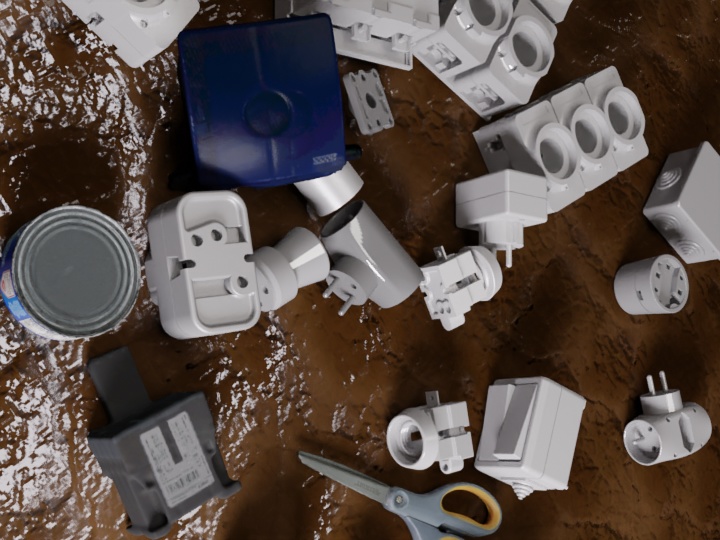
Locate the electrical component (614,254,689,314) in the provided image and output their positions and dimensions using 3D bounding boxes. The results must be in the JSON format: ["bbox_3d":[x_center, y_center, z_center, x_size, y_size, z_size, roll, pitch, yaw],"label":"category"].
[{"bbox_3d":[0.276,0.016,1.022,0.055,0.047,0.055,6,79,-35],"label":"electrical component"}]

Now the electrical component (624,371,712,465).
[{"bbox_3d":[0.286,0.135,1.013,0.077,0.043,0.079,-10,88,-36],"label":"electrical component"}]

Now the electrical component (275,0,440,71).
[{"bbox_3d":[0.000,-0.211,0.850,0.121,0.063,0.078,6,79,-35],"label":"electrical component"}]

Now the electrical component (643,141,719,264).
[{"bbox_3d":[0.338,-0.065,1.079,0.100,0.048,0.099,44,60,-22],"label":"electrical component"}]

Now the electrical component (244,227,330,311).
[{"bbox_3d":[-0.057,0.000,0.787,0.055,0.045,0.045,-33,102,-34],"label":"electrical component"}]

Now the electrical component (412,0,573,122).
[{"bbox_3d":[0.128,-0.241,0.950,0.105,0.060,0.186,37,63,-25],"label":"electrical component"}]

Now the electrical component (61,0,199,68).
[{"bbox_3d":[-0.162,-0.192,0.735,0.089,0.056,0.050,44,60,-22],"label":"electrical component"}]

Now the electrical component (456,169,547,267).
[{"bbox_3d":[0.119,-0.039,0.906,0.047,0.066,0.076,8,78,-35],"label":"electrical component"}]

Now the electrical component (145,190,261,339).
[{"bbox_3d":[-0.110,-0.002,0.739,0.054,0.059,0.095,-6,86,-36],"label":"electrical component"}]

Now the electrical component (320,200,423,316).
[{"bbox_3d":[0.000,0.000,0.828,0.077,0.043,0.079,50,58,-19],"label":"electrical component"}]

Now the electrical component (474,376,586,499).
[{"bbox_3d":[0.137,0.140,0.892,0.061,0.062,0.096,28,67,-29],"label":"electrical component"}]

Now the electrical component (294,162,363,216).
[{"bbox_3d":[-0.039,-0.085,0.814,0.081,0.043,0.043,52,57,-17],"label":"electrical component"}]

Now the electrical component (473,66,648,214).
[{"bbox_3d":[0.187,-0.115,0.971,0.150,0.062,0.089,-30,100,-35],"label":"electrical component"}]

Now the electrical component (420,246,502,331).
[{"bbox_3d":[0.083,0.009,0.886,0.055,0.048,0.066,-24,96,-28],"label":"electrical component"}]

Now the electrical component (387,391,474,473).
[{"bbox_3d":[0.055,0.130,0.846,0.055,0.048,0.066,-5,85,-44],"label":"electrical component"}]
